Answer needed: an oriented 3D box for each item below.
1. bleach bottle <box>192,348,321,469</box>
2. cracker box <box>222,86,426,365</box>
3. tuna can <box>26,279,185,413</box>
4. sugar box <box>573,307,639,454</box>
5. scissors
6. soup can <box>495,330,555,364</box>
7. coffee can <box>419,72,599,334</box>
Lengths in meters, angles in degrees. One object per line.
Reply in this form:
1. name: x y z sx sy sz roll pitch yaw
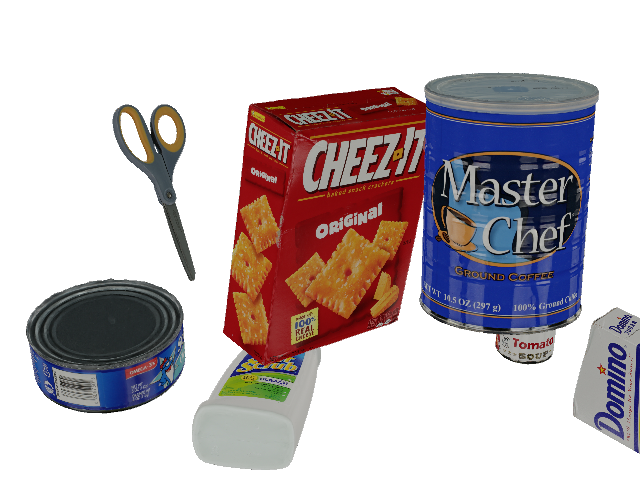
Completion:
1. bleach bottle: -0.057 0.145 1.112 0.102 0.068 0.250 6 20 5
2. cracker box: 0.010 -0.014 0.916 0.163 0.214 0.072 -13 34 -39
3. tuna can: -0.118 0.058 0.596 0.086 0.034 0.086 0 30 0
4. sugar box: 0.279 0.131 0.803 0.176 0.093 0.048 26 35 35
5. scissors: -0.160 -0.064 1.177 0.016 0.201 0.096 -15 18 47
6. soup can: 0.236 0.081 1.217 0.068 0.102 0.068 0 25 0
7. coffee can: 0.114 -0.026 0.659 0.103 0.140 0.103 0 18 0
